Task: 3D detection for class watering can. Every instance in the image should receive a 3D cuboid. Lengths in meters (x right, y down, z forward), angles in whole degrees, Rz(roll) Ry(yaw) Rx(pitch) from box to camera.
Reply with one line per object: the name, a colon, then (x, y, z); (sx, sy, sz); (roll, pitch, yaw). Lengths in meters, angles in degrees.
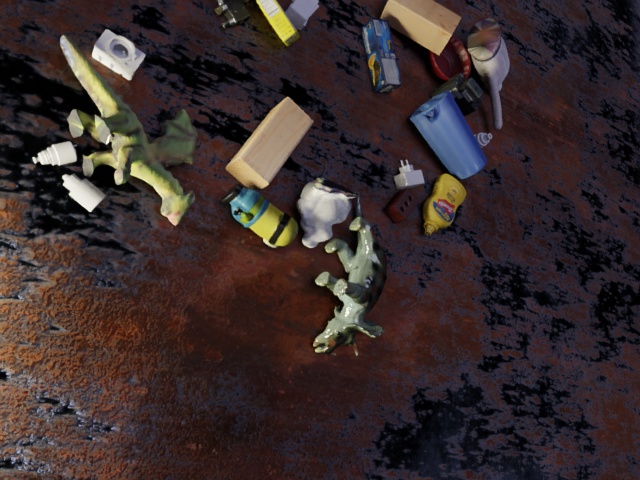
watering can: (0.540, -0.540, 1.623); (0.221, 0.103, 0.354); (37, 51, -52)

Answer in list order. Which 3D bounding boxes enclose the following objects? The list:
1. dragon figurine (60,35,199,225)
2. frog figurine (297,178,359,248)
dragon figurine: (-0.367, -0.226, 1.068); (0.244, 0.121, 0.411); (-14, 88, -49)
frog figurine: (0.004, -0.062, 1.241); (0.137, 0.124, 0.157); (4, 115, -44)
